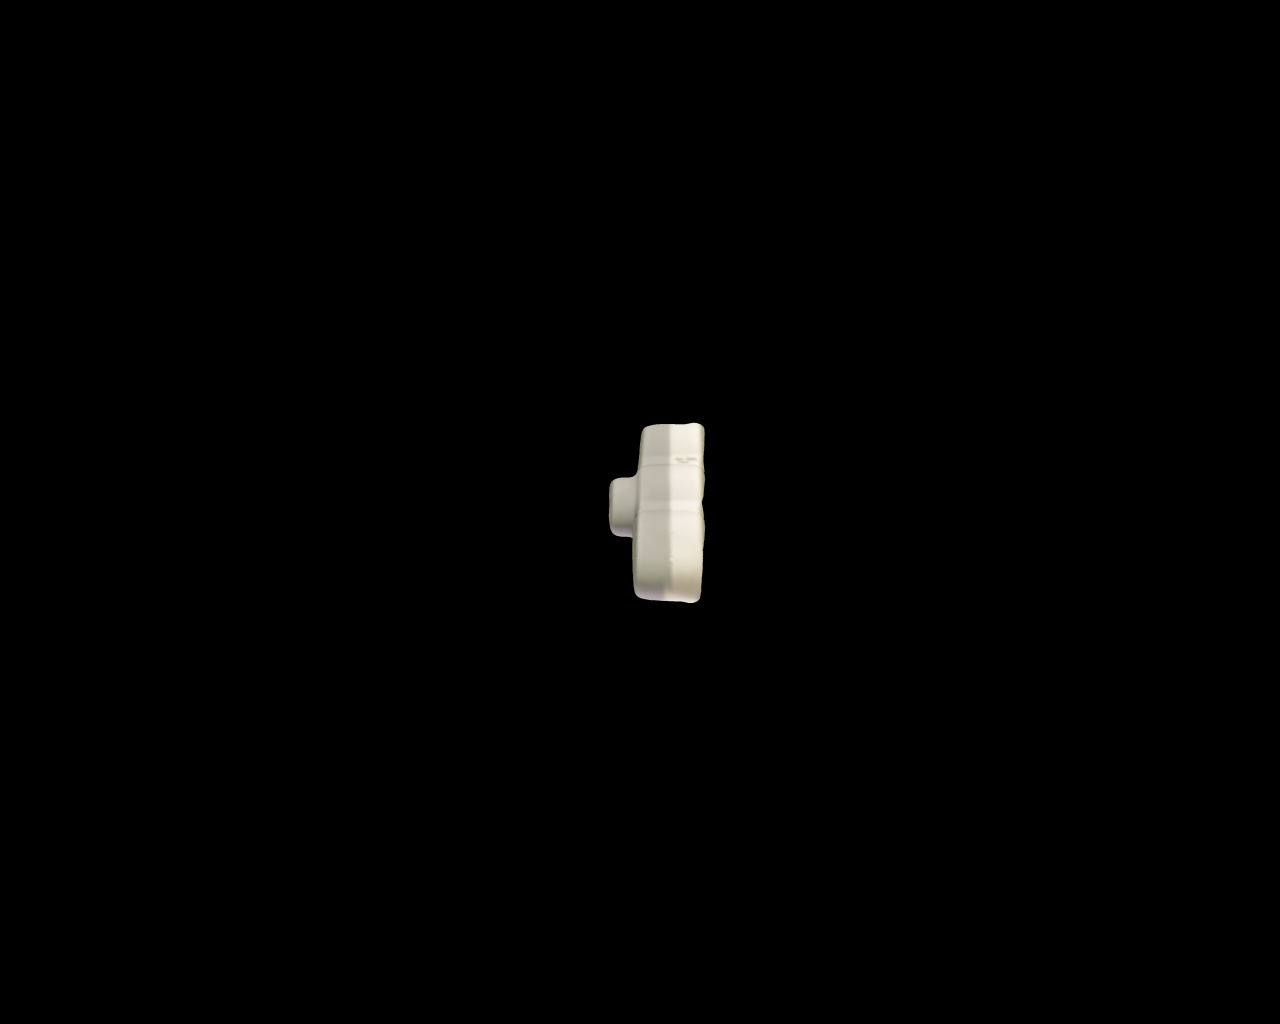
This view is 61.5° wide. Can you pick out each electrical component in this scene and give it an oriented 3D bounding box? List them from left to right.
[{"bbox_3d":[0.001,-0.003,0.650,0.074,0.052,0.138,2,40,2],"label":"electrical component"}]
